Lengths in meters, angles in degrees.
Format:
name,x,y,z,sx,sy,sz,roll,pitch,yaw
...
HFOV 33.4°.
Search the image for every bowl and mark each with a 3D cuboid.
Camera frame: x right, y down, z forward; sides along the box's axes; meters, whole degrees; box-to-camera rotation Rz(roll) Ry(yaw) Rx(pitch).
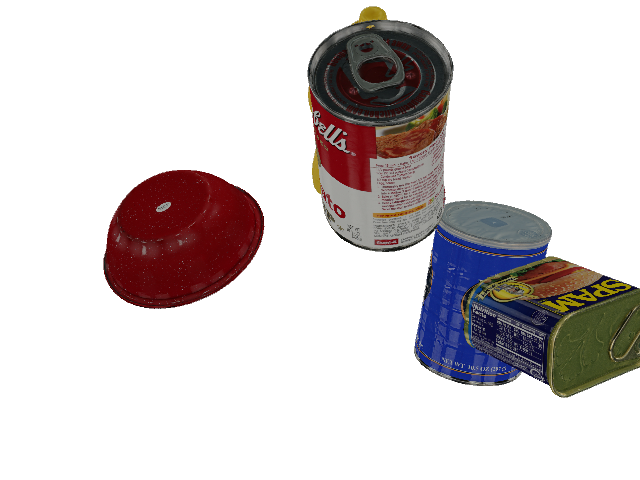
name,x,y,z,sx,sy,sz,roll,pitch,yaw
bowl,-0.137,-0.015,0.995,0.162,0.162,0.055,0,-41,20

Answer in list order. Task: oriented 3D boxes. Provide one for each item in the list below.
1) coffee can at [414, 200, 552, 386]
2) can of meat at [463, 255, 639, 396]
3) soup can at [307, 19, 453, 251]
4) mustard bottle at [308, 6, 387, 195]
name,x,y,z,sx,sy,sz,roll,pitch,yaw
coffee can,0.146,0.046,0.973,0.103,0.140,0.103,6,22,-3
can of meat,0.158,0.053,0.705,0.101,0.057,0.084,-15,24,-32
soup can,0.031,-0.050,0.536,0.068,0.068,0.102,0,-36,5
mustard bottle,0.040,-0.100,0.813,0.096,0.058,0.192,10,-35,10
